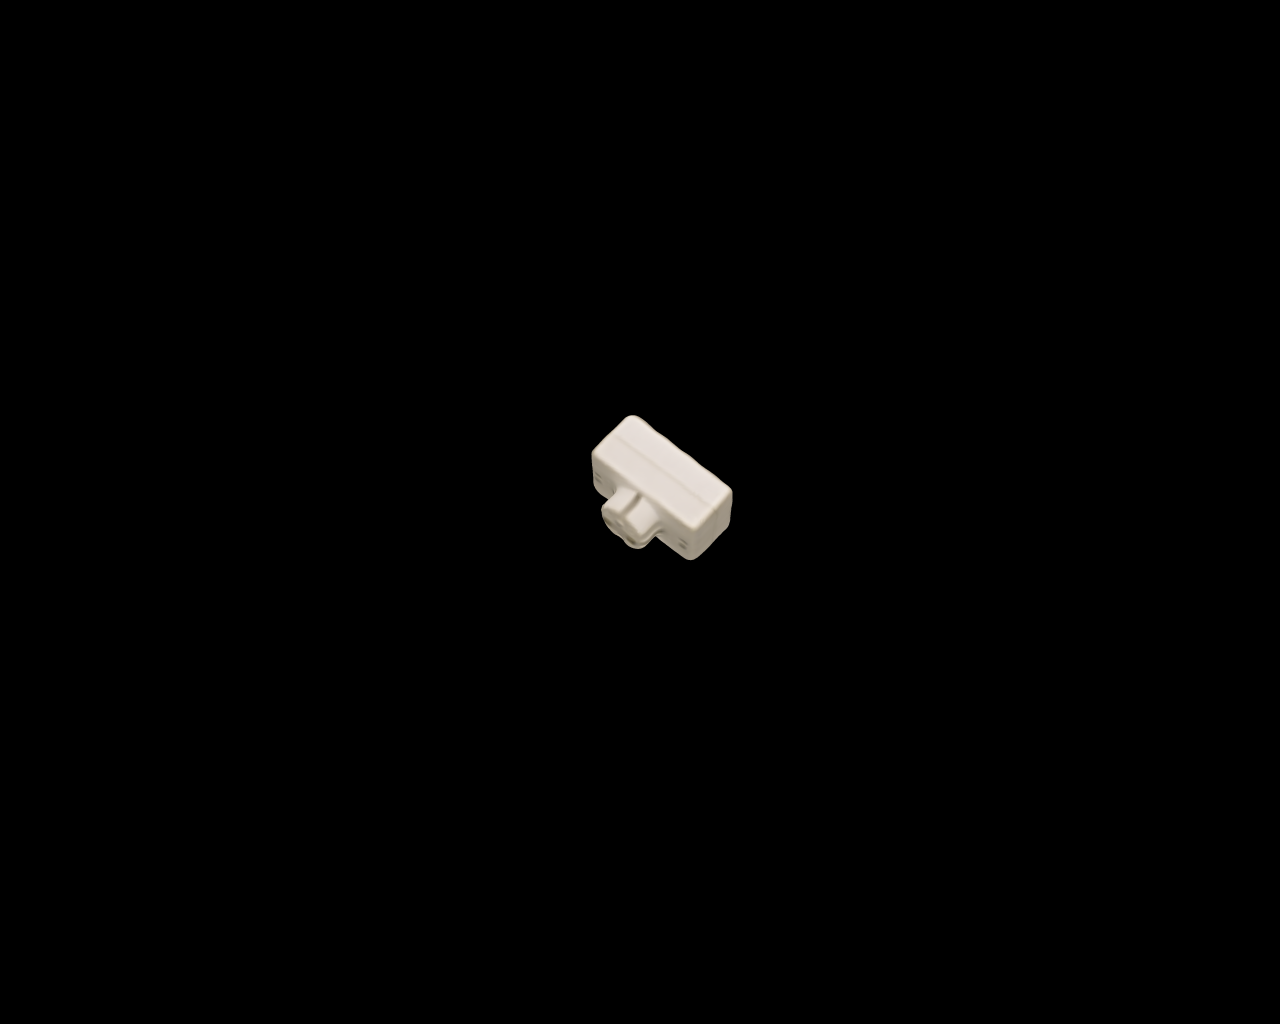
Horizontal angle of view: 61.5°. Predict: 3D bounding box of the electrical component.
[{"bbox_3d":[0.001,-0.003,0.650,0.083,0.076,0.047,38,-21,18],"label":"electrical component"}]
